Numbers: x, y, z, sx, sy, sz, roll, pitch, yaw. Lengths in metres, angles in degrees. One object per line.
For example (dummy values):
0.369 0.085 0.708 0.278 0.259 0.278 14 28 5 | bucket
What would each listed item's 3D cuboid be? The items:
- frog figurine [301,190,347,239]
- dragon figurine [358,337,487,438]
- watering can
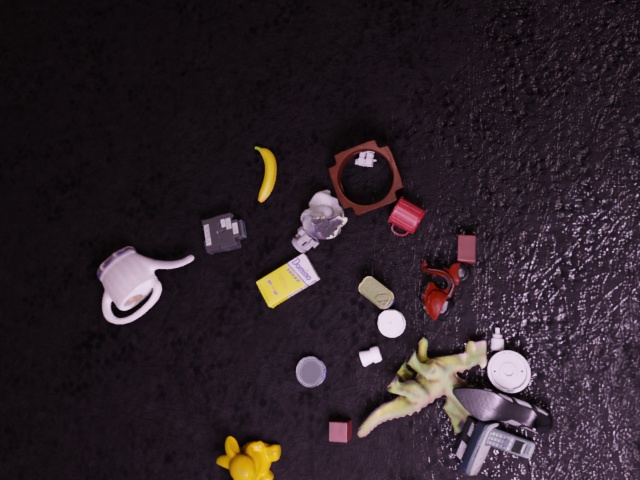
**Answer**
0.005 -0.081 1.603 0.138 0.120 0.163 -15 38 -8 | frog figurine
0.309 0.426 1.401 0.244 0.411 0.121 35 -3 10 | dragon figurine
-0.581 0.110 1.665 0.348 0.227 0.103 -43 -19 0 | watering can
